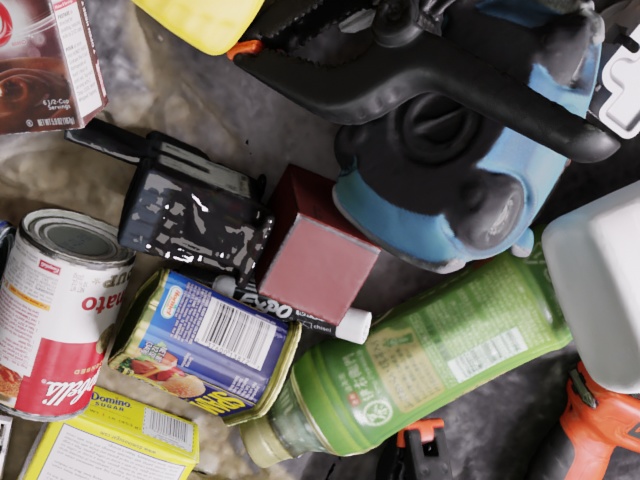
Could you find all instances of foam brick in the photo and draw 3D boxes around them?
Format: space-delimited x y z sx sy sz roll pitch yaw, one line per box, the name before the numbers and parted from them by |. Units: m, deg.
foam brick | -0.004 0.001 0.596 0.053 0.078 0.051 23 111 -14

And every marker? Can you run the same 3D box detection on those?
marker | -0.030 0.036 0.617 0.121 0.020 0.020 14 112 13

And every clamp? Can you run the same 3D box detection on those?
clamp | 0.053 0.195 0.684 0.039 0.120 0.171 2 91 -28
clamp | 0.049 -0.098 0.526 0.210 0.164 0.036 -13 160 27

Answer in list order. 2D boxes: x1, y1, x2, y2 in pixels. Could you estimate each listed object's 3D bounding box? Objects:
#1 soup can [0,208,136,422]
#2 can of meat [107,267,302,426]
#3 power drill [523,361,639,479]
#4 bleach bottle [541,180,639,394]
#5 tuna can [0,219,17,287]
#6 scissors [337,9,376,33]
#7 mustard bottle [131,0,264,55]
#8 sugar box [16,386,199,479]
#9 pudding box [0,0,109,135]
soup can | -0.150 0.042 0.604 0.068 0.068 0.102 17 110 -12
can of meat | -0.069 0.060 0.604 0.084 0.102 0.057 26 69 -12
power drill | 0.183 0.181 0.698 0.184 0.057 0.188 24 108 -14
bleach bottle | 0.249 -0.007 0.590 0.250 0.068 0.102 -20 88 -20
tuna can | -0.197 0.025 0.581 0.033 0.086 0.086 21 109 -4
scissors | 0.116 -0.145 0.579 0.202 0.016 0.096 -39 111 11
mustard bottle | -0.030 -0.193 0.523 0.096 0.058 0.192 37 104 -8
sugar box | -0.153 0.179 0.674 0.093 0.048 0.176 24 112 -14
pudding box | -0.172 -0.100 0.542 0.114 0.039 0.090 -3 115 16
